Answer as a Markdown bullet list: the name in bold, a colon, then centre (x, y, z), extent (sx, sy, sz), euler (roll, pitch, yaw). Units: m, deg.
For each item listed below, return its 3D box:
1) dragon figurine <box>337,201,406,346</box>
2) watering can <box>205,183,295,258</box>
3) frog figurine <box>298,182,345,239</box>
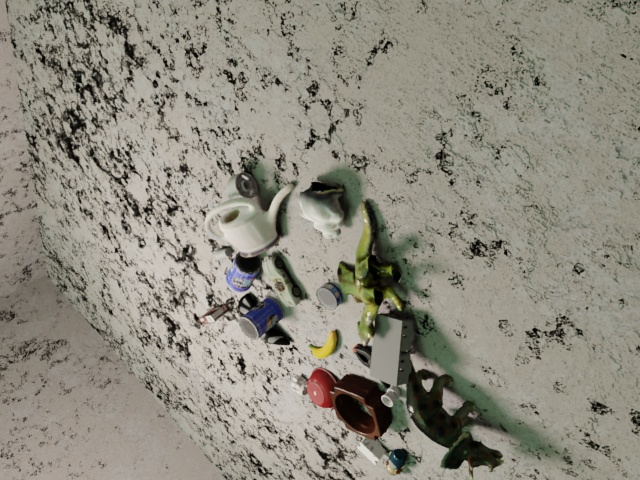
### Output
- **dragon figurine**: centre (0.115, 0.103, 1.495), extent (0.241, 0.123, 0.411), euler (-14, 86, 55)
- **watering can**: centre (-0.200, -0.058, 1.664), extent (0.346, 0.106, 0.220), euler (-17, 130, 18)
- **frog figurine**: centre (0.004, -0.074, 1.469), extent (0.137, 0.124, 0.157), euler (8, 112, 18)
